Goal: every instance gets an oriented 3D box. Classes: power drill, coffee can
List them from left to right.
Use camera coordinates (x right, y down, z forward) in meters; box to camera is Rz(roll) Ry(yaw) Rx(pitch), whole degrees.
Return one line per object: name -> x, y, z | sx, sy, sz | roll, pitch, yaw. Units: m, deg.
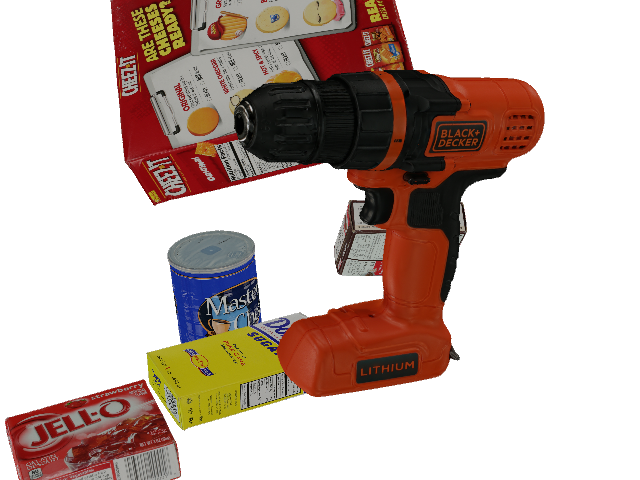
coffee can -> -0.123, 0.072, 1.274 | 0.103, 0.140, 0.103 | -3, 26, 1
power drill -> 0.028, -0.004, 0.595 | 0.184, 0.188, 0.057 | -4, 32, -27

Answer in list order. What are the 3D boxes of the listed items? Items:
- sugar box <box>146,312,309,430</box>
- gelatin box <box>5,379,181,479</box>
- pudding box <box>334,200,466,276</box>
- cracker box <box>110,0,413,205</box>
sugar box -> -0.076, 0.127, 1.073 | 0.176, 0.048, 0.093 | -16, 32, -23
gelatin box -> -0.135, 0.121, 0.629 | 0.089, 0.030, 0.073 | -13, 27, -19
pudding box -> 0.075, -0.001, 1.025 | 0.113, 0.039, 0.090 | -1, -30, -10
cracker box -> -0.042, -0.130, 0.805 | 0.214, 0.164, 0.072 | -14, -32, 5
